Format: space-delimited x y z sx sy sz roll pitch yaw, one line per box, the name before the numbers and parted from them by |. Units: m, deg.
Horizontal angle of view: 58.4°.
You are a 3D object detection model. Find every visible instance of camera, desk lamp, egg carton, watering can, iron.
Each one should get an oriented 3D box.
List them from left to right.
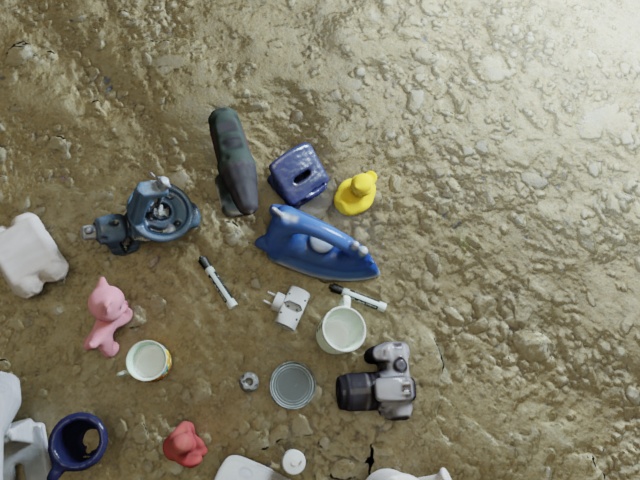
desk lamp | -0.505 0.317 0.892 0.118 0.213 0.203 -16 75 -12
egg carton | -0.540 0.028 1.056 0.107 0.069 0.150 -35 80 -17
iron | 0.010 0.004 1.106 0.258 0.141 0.119 20 71 -1
camera | 0.100 0.262 1.058 0.137 0.100 0.143 -1 72 -8
watering can | 0.139 0.437 0.958 0.101 0.194 0.173 42 72 6

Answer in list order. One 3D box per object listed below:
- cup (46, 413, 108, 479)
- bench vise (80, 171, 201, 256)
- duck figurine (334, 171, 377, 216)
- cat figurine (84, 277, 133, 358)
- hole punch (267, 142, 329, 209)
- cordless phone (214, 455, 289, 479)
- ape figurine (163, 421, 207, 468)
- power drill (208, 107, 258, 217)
cup | -0.403 0.350 0.959 0.091 0.095 0.118 31 71 3
bench vise | -0.320 -0.038 1.030 0.208 0.219 0.121 -35 80 -17
duck figurine | 0.077 -0.103 1.179 0.105 0.086 0.077 -41 82 -18
cat figurine | -0.383 0.137 1.018 0.067 0.117 0.128 15 71 -3
hole punch | -0.041 -0.130 1.168 0.109 0.091 0.101 -36 80 -17
cordless phone | -0.105 0.420 0.932 0.147 0.185 0.094 23 71 0
ape figurine | -0.234 0.352 0.985 0.076 0.092 0.078 2 72 -7
power drill | -0.159 -0.123 1.086 0.076 0.208 0.229 -14 75 -12
